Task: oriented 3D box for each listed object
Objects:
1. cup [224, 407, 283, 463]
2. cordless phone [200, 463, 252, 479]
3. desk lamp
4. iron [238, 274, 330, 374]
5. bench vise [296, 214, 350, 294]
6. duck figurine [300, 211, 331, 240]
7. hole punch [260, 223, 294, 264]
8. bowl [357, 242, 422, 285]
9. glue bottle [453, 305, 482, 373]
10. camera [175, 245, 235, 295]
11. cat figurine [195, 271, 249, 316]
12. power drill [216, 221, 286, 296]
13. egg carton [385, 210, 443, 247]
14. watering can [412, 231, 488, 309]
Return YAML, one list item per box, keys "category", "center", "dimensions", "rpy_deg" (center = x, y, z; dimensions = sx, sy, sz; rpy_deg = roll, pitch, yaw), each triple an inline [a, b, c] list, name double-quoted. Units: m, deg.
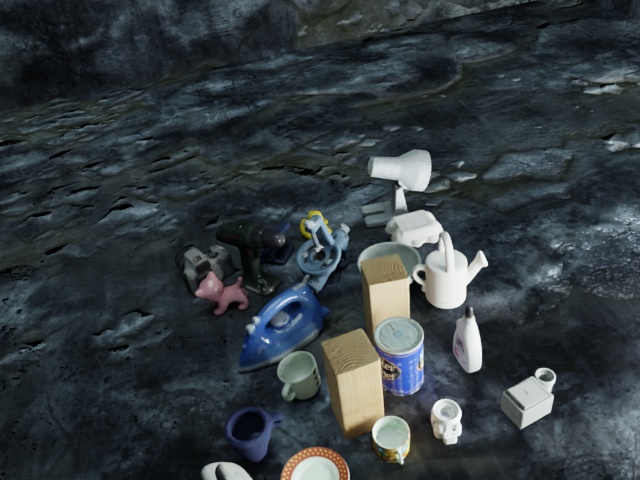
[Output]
- category: "cup"
  center: [-0.124, 0.389, 1.133]
  dimensions: [0.118, 0.095, 0.091]
  rpy_deg: [-18, 38, -13]
- category: "cordless phone"
  center: [-0.160, 0.429, 1.012]
  dimensions: [0.094, 0.185, 0.147]
  rpy_deg: [-31, 43, -27]
- category: "desk lamp"
  center: [0.222, -0.158, 1.683]
  dimensions: [0.203, 0.214, 0.117]
  rpy_deg: [-10, 37, -2]
- category: "iron"
  center: [-0.101, 0.192, 1.346]
  dimensions: [0.259, 0.142, 0.118]
  rpy_deg: [-35, 44, -30]
- category: "bench vise"
  center: [0.002, 0.005, 1.507]
  dimensions: [0.121, 0.220, 0.207]
  rpy_deg: [3, 39, 15]
- category: "duck figurine"
  center: [-0.015, -0.049, 1.691]
  dimensions: [0.104, 0.086, 0.078]
  rpy_deg: [20, 46, 32]
- category: "hole punch"
  center: [-0.137, 0.007, 1.636]
  dimensions: [0.101, 0.091, 0.109]
  rpy_deg: [5, 39, 17]
- category: "bowl"
  center: [0.182, 0.082, 1.493]
  dimensions: [0.167, 0.075, 0.167]
  rpy_deg: [-5, 37, 4]
- category: "glue bottle"
  center: [0.316, 0.203, 1.228]
  dimensions: [0.037, 0.173, 0.078]
  rpy_deg: [-18, 38, -12]
- category: "camera"
  center: [-0.335, 0.060, 1.596]
  dimensions: [0.143, 0.101, 0.136]
  rpy_deg: [-32, 43, -28]
- category: "cat figurine"
  center: [-0.254, 0.130, 1.475]
  dimensions: [0.128, 0.118, 0.067]
  rpy_deg: [-14, 38, -8]
- category: "power drill"
  center: [-0.168, 0.040, 1.502]
  dimensions: [0.228, 0.209, 0.076]
  rpy_deg: [18, 45, 30]
- category: "egg carton"
  center: [0.265, -0.028, 1.625]
  dimensions: [0.150, 0.069, 0.107]
  rpy_deg: [-15, 38, -9]
- category: "watering can"
  center: [0.314, 0.063, 1.395]
  dimensions: [0.173, 0.194, 0.100]
  rpy_deg: [-19, 39, -14]
